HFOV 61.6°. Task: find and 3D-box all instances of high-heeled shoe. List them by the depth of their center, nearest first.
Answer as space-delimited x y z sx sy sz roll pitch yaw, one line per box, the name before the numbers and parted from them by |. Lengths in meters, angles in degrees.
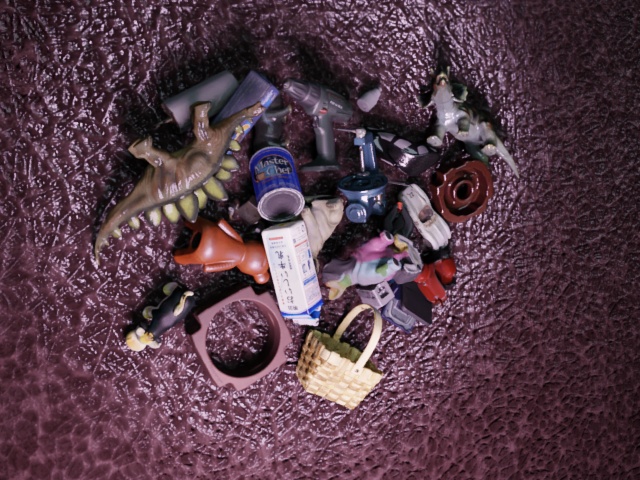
high-heeled shoe | 0.210 -0.245 1.421 0.248 0.086 0.145 -9 52 -47

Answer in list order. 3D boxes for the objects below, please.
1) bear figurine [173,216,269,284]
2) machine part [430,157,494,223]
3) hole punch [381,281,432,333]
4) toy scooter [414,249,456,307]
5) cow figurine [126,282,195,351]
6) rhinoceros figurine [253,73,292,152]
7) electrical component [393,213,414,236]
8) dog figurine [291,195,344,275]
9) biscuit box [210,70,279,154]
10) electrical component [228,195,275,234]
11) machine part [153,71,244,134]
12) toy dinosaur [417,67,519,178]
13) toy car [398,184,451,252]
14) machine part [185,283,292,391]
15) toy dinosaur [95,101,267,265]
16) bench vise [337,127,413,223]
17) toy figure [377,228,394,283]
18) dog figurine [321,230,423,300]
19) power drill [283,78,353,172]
bear figurine | -0.202 0.021 1.196 0.195 0.132 0.120 19 82 -42
machine part | 0.383 -0.136 1.454 0.179 0.056 0.179 -6 113 -15
hole punch | 0.227 0.170 1.402 0.142 0.092 0.116 32 45 -18
toy scooter | 0.306 0.102 1.405 0.184 0.075 0.135 -13 74 -45
cow figurine | -0.331 0.169 1.126 0.068 0.098 0.167 46 71 -24
rhinoceros figurine | -0.126 -0.289 1.250 0.112 0.073 0.190 -4 92 -15
electrical component | 0.207 -0.036 1.421 0.063 0.021 0.094 -44 107 -19
dog figurine | -0.006 -0.004 1.292 0.172 0.121 0.190 -13 109 -22
biscuit box | -0.178 -0.271 1.178 0.063 0.059 0.202 41 98 7
electrical component | -0.161 -0.058 1.229 0.102 0.078 0.045 45 47 -23
machine part | -0.259 -0.303 1.181 0.243 0.079 0.079 -36 103 -21
toy dinosaur | 0.407 -0.316 1.472 0.404 0.131 0.192 25 61 -34
toy car | 0.281 -0.058 1.437 0.073 0.056 0.201 -44 106 -19
machine part | -0.181 0.214 1.201 0.201 0.087 0.201 -30 103 -22
toy dinosaur | -0.300 -0.131 1.101 0.471 0.105 0.198 -34 110 0
bench vise | 0.115 -0.158 1.284 0.223 0.129 0.240 -40 131 -46
toy figure | 0.169 0.034 1.384 0.064 0.058 0.154 8 80 -31
dog figurine | 0.110 0.070 1.280 0.191 0.219 0.108 17 53 -47
power drill | -0.010 -0.263 1.265 0.232 0.086 0.207 -8 95 -53
